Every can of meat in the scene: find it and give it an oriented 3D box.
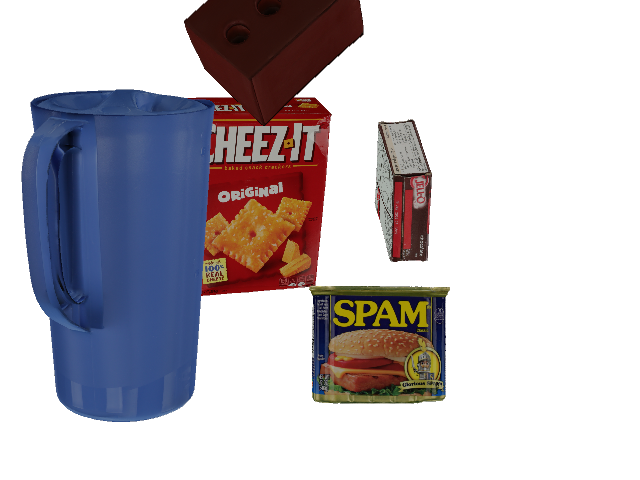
[{"bbox_3d":[0.042,0.075,0.781,0.102,0.084,0.057,1,-3,-3],"label":"can of meat"}]

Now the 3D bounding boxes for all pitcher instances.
[{"bbox_3d":[-0.153,0.011,0.802,0.149,0.243,0.145,-4,16,-22],"label":"pitcher"}]

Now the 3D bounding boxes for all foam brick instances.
[{"bbox_3d":[-0.023,-0.112,0.561,0.053,0.078,0.051,43,-9,18],"label":"foam brick"}]

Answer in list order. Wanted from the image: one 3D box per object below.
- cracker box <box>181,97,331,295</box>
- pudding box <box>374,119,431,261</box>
[{"bbox_3d":[-0.080,-0.048,1.191,0.164,0.214,0.072,-3,24,-19],"label":"cracker box"},{"bbox_3d":[0.075,-0.047,0.972,0.039,0.090,0.113,-3,32,-5],"label":"pudding box"}]
